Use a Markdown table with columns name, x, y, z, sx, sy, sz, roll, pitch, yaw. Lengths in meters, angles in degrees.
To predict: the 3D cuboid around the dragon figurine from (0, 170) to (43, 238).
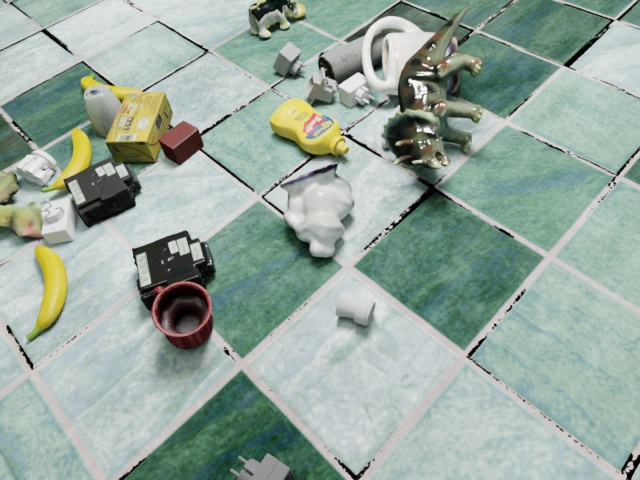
| name | x | y | z | sx | sy | sz | roll | pitch | yaw |
| --- | --- | --- | --- | --- | --- | --- | --- | --- | --- |
| dragon figurine | -0.744 | -0.072 | 1.063 | 0.412 | 0.119 | 0.248 | 20 | 41 | 18 |

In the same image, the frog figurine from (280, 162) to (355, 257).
| name | x | y | z | sx | sy | sz | roll | pitch | yaw |
| --- | --- | --- | --- | --- | --- | --- | --- | --- | --- |
| frog figurine | 0.003 | -0.048 | 0.962 | 0.138 | 0.122 | 0.160 | -17 | 89 | -17 |

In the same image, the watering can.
| name | x | y | z | sx | sy | sz | roll | pitch | yaw |
| --- | --- | --- | --- | --- | --- | --- | --- | --- | --- |
| watering can | 0.212 | -0.364 | 1.165 | 0.224 | 0.102 | 0.353 | -3 | 70 | -4 |
